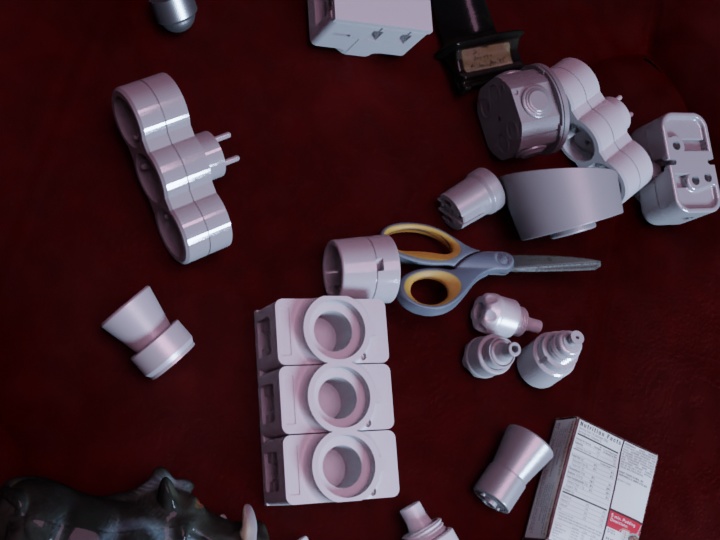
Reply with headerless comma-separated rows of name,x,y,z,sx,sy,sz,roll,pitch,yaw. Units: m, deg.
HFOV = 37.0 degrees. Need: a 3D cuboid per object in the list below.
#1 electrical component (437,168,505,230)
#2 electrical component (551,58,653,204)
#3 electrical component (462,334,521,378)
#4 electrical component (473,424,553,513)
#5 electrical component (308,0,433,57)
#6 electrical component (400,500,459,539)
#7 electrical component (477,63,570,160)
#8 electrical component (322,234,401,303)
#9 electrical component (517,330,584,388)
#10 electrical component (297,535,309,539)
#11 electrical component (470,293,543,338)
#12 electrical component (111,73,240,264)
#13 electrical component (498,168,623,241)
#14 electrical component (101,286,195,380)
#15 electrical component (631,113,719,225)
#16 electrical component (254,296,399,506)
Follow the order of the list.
electrical component,0.094,-0.060,0.918,0.046,0.040,0.040,-31,92,-22
electrical component,0.222,-0.134,0.985,0.074,0.052,0.138,-36,94,-27
electrical component,0.111,0.069,0.882,0.035,0.061,0.035,6,76,-23
electrical component,0.122,0.165,0.878,0.044,0.044,0.065,42,70,-10
electrical component,0.003,-0.264,0.911,0.089,0.062,0.150,2,77,-24
electrical component,0.053,0.210,0.834,0.048,0.048,0.062,-26,82,-27
electrical component,0.142,-0.136,0.935,0.051,0.080,0.080,-15,84,-21
electrical component,0.000,0.000,0.854,0.047,0.055,0.055,-3,79,-21
electrical component,0.163,0.070,0.900,0.040,0.078,0.040,9,63,-17
electrical component,-0.032,0.227,0.792,0.048,0.048,0.062,-27,83,-27
electrical component,0.127,0.041,0.911,0.061,0.035,0.035,15,72,-23
electrical component,-0.125,-0.081,0.806,0.074,0.052,0.138,-25,102,-27
electrical component,0.174,-0.062,0.923,0.099,0.099,0.064,-16,91,-26
electrical component,-0.153,0.046,0.779,0.045,0.045,0.055,-43,98,-26
electrical component,0.290,-0.092,1.001,0.054,0.059,0.095,-3,79,-25
electrical component,-0.025,0.099,0.814,0.089,0.062,0.150,1,78,-24
